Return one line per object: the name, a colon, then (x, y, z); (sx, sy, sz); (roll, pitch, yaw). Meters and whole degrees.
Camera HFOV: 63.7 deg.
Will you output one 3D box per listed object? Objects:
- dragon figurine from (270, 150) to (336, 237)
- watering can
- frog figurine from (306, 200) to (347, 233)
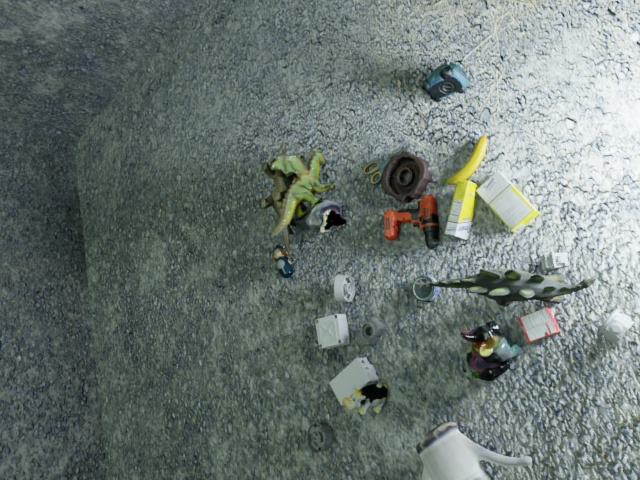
dragon figurine: (-0.099, -0.211, 1.946); (0.417, 0.243, 0.120); (-39, 1, -34)
watering can: (0.409, 0.623, 1.461); (0.343, 0.228, 0.103); (-46, -35, 23)
frog figurine: (0.006, -0.098, 1.955); (0.138, 0.120, 0.161); (-39, 33, -16)
